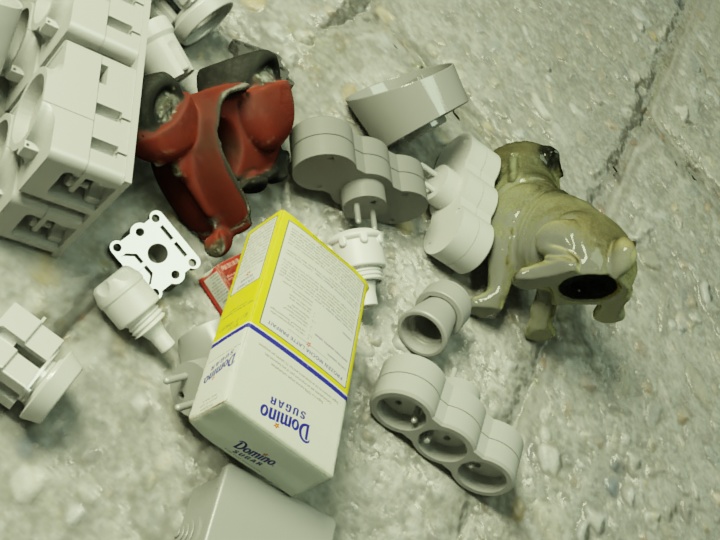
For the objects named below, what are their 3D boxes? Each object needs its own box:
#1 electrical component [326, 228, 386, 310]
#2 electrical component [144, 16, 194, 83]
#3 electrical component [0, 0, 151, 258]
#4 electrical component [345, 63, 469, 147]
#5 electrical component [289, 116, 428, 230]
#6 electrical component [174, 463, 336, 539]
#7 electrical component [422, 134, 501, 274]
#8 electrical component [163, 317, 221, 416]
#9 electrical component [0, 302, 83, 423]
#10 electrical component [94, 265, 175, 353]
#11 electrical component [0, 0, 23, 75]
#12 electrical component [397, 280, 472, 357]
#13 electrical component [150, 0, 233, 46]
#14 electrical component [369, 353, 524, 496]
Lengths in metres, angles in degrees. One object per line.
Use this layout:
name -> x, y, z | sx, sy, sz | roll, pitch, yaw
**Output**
electrical component -> 0.000, 0.000, 0.855 | 0.048, 0.048, 0.062 | 2, 71, -42
electrical component -> -0.153, -0.164, 0.820 | 0.040, 0.040, 0.046 | -37, 98, -48
electrical component -> -0.193, -0.118, 0.705 | 0.060, 0.105, 0.186 | 21, 53, -32
electrical component -> 0.044, -0.149, 0.950 | 0.099, 0.099, 0.064 | -34, 96, -48
electrical component -> 0.002, -0.066, 0.881 | 0.138, 0.052, 0.073 | 22, 51, -41
electrical component -> -0.071, 0.183, 0.673 | 0.100, 0.048, 0.099 | 34, 47, -23
electrical component -> 0.080, -0.069, 0.963 | 0.074, 0.052, 0.138 | 32, 48, -25
electrical component -> -0.099, 0.075, 0.713 | 0.079, 0.043, 0.077 | -9, 71, -56
electrical component -> -0.199, 0.058, 0.637 | 0.055, 0.048, 0.066 | 38, 45, -8
electrical component -> -0.146, 0.028, 0.711 | 0.061, 0.035, 0.035 | 51, 42, -8
electrical component -> -0.269, -0.166, 0.688 | 0.099, 0.064, 0.099 | 29, 12, -7
electrical component -> 0.063, 0.039, 0.886 | 0.045, 0.045, 0.055 | 51, 42, -5
electrical component -> -0.138, -0.216, 0.852 | 0.057, 0.058, 0.078 | 50, 42, -3
electrical component -> 0.074, 0.110, 0.847 | 0.138, 0.052, 0.073 | 40, 45, -17
